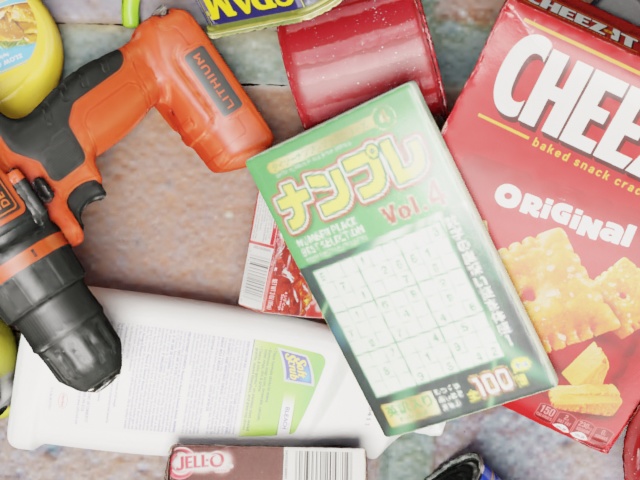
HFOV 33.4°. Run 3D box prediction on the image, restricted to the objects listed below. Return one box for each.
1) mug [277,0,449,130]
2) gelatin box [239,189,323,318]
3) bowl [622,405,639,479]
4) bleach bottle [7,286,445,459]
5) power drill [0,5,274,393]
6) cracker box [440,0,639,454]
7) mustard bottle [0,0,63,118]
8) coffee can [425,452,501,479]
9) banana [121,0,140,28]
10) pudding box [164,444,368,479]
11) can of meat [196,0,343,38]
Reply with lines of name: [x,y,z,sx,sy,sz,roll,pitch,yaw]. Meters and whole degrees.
mug: [0.022,-0.113,0.622,0.081,0.093,0.117,-15,68,6]
gelatin box: [-0.004,0.001,0.631,0.073,0.030,0.089,8,93,-38]
bowl: [0.249,0.120,0.572,0.162,0.055,0.162,15,122,25]
bleach bottle: [-0.050,0.091,0.638,0.251,0.068,0.102,9,94,-2]
power drill: [-0.117,-0.033,0.594,0.187,0.057,0.184,-36,96,-32]
cracker box: [0.133,-0.008,0.580,0.164,0.072,0.214,26,119,6]
mustard bottle: [-0.208,-0.123,0.635,0.096,0.058,0.191,-26,91,-4]
coffee can: [0.104,0.209,0.617,0.103,0.103,0.140,-44,90,2]
banana: [-0.049,-0.205,0.644,0.198,0.037,0.069,-27,120,5]
pudding box: [-0.030,0.151,0.623,0.113,0.090,0.039,3,60,2]
can of meat: [-0.037,-0.166,0.590,0.057,0.102,0.084,-49,124,-35]
